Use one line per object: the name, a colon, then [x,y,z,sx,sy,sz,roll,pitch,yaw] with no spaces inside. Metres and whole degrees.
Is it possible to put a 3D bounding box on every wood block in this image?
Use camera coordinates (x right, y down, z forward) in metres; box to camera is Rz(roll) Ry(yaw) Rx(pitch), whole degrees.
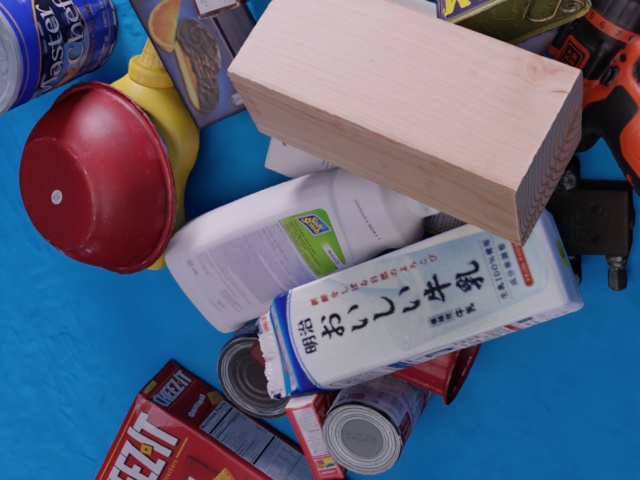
wood block: [0.056,-0.088,0.696,0.206,0.090,0.090,25,165,22]

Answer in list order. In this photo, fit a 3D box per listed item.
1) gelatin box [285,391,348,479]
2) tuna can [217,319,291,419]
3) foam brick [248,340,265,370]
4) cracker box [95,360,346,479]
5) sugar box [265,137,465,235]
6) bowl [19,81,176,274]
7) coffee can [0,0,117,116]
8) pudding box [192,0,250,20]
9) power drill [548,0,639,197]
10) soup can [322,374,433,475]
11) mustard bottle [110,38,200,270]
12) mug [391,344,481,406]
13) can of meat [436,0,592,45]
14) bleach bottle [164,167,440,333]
gelatin box: [0.009,0.149,0.904,0.030,0.089,0.073,-15,107,24]
tuna can: [-0.047,0.115,0.945,0.086,0.033,0.086,9,116,19]
foam brick: [-0.013,0.080,0.888,0.051,0.078,0.053,46,122,-1]
cracker box: [-0.098,0.241,1.001,0.214,0.072,0.164,33,121,6]
sugar box: [0.052,-0.069,0.813,0.176,0.048,0.093,25,120,15]
bowl: [-0.190,-0.043,0.853,0.162,0.055,0.162,15,115,35]
coffee can: [-0.239,-0.160,0.836,0.103,0.140,0.103,9,116,19]
pudding box: [-0.074,-0.225,0.768,0.039,0.090,0.113,-14,107,26]
power drill: [0.224,-0.090,0.674,0.188,0.057,0.185,57,140,32]
soup can: [0.049,0.136,0.874,0.069,0.102,0.068,9,116,18]
mustard bottle: [-0.147,-0.076,0.884,0.096,0.058,0.192,27,121,22]
mug: [0.085,0.061,0.839,0.082,0.093,0.117,22,94,18]
can of meat: [0.121,-0.179,0.698,0.102,0.057,0.084,-17,69,43]
bleach bottle: [-0.005,0.001,0.820,0.251,0.068,0.102,-17,119,41]
